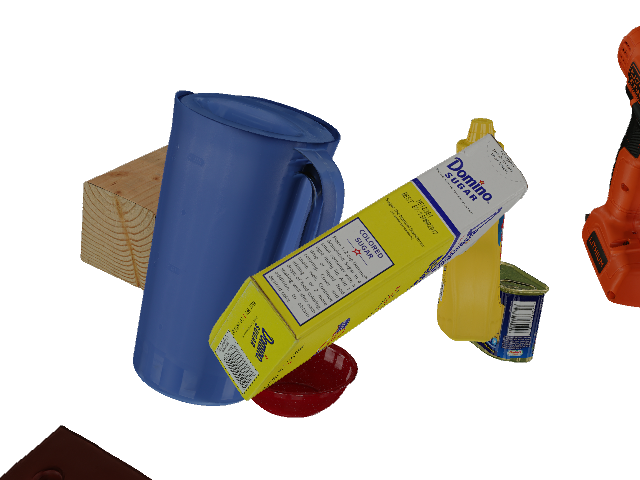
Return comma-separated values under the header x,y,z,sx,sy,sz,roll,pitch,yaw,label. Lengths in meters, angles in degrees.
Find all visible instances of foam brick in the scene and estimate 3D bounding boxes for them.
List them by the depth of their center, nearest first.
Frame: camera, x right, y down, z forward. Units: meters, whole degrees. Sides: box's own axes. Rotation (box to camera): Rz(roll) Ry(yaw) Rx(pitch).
x,y,z,sx,sy,sz,roll,pitch,yaw,label
-0.096,0.127,0.450,0.078,0.051,0.052,22,45,29,foam brick

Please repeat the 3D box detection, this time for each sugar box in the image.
x,y,z,sx,sy,sz,roll,pitch,yaw,label
0.027,0.013,0.578,0.176,0.048,0.093,-29,-12,-30,sugar box

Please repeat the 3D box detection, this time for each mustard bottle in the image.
x,y,z,sx,sy,sz,roll,pitch,yaw,label
0.137,-0.013,0.950,0.058,0.192,0.096,3,18,6,mustard bottle

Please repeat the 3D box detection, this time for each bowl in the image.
x,y,z,sx,sy,sz,roll,pitch,yaw,label
-0.035,0.178,1.352,0.162,0.055,0.162,4,21,-2,bowl

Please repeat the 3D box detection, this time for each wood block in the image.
x,y,z,sx,sy,sz,roll,pitch,yaw,label
-0.144,-0.039,1.110,0.090,0.091,0.205,23,31,23,wood block

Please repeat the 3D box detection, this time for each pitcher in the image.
x,y,z,sx,sy,sz,roll,pitch,yaw,label
-0.070,0.011,0.857,0.145,0.243,0.149,14,18,-2,pitcher

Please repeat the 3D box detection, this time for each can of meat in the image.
x,y,z,sx,sy,sz,roll,pitch,yaw,label
0.198,0.077,1.162,0.057,0.084,0.102,2,16,-22,can of meat

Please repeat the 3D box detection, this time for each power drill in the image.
x,y,z,sx,sy,sz,roll,pitch,yaw,label
0.250,-0.044,0.791,0.057,0.188,0.184,4,35,-2,power drill
